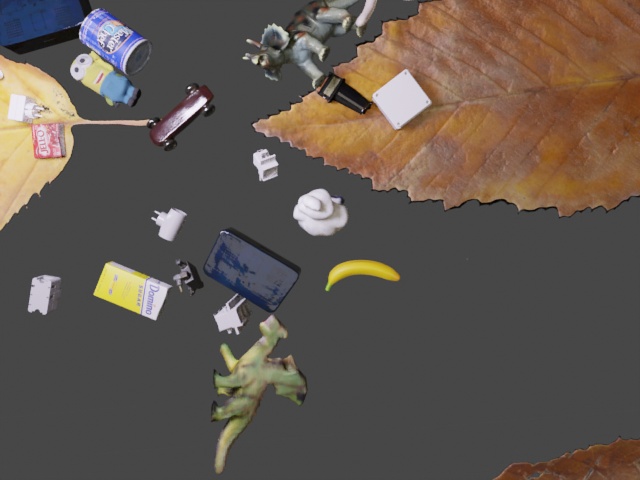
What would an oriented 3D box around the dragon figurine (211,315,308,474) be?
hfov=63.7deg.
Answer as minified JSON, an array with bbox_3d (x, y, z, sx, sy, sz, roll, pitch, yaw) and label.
[{"bbox_3d":[-0.152,0.392,1.326,0.243,0.122,0.409,1,94,-6],"label":"dragon figurine"}]

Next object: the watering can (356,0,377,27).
[{"bbox_3d":[0.163,-0.663,1.239,0.351,0.103,0.225,-38,88,-21],"label":"watering can"}]

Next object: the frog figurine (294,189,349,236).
[{"bbox_3d":[0.004,-0.064,1.268,0.137,0.160,0.122,15,96,1],"label":"frog figurine"}]
